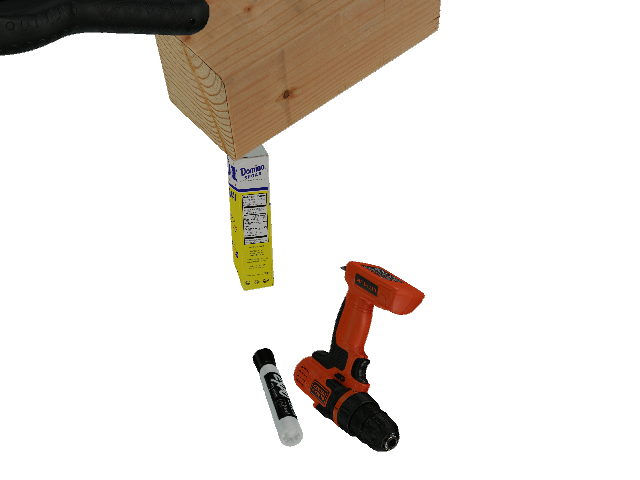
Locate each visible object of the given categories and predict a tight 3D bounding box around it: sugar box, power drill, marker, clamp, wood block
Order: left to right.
[{"bbox_3d":[-0.165,-0.145,0.632,0.171,0.039,0.120,-11,31,-29],"label":"clamp"},{"bbox_3d":[-0.089,-0.037,1.332,0.048,0.176,0.093,-9,24,-11],"label":"sugar box"},{"bbox_3d":[-0.037,0.127,0.888,0.020,0.020,0.121,0,27,-16],"label":"marker"},{"bbox_3d":[-0.013,-0.164,0.811,0.205,0.090,0.091,-35,-30,-20],"label":"wood block"},{"bbox_3d":[0.053,0.132,1.250,0.057,0.188,0.185,13,13,-41],"label":"power drill"}]
